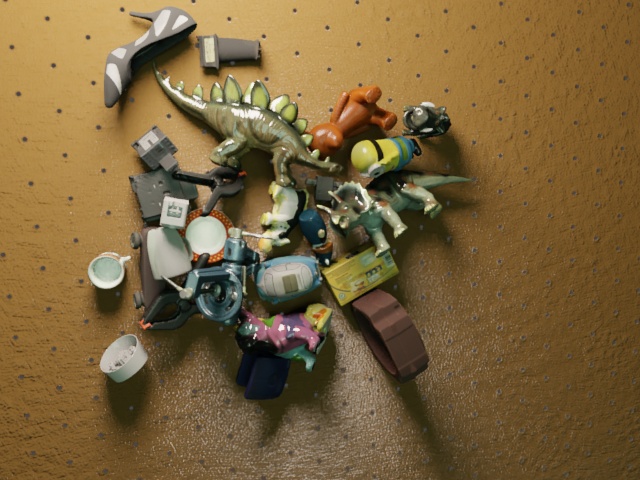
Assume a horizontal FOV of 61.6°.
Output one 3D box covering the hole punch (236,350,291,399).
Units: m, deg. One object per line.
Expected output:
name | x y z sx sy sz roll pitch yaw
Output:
hole punch | -0.131 0.322 1.292 0.116 0.092 0.142 14 92 -19

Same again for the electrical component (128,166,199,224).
electrical component | -0.341 -0.106 1.189 0.134 0.058 0.114 -18 105 -10

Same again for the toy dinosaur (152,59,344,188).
toy dinosaur | -0.163 -0.248 1.177 0.471 0.105 0.198 20 98 -5

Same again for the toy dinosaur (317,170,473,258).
toy dinosaur | 0.168 -0.100 1.273 0.405 0.131 0.192 -33 76 -29

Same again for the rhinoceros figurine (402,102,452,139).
rhinoceros figurine | 0.248 -0.272 1.241 0.112 0.190 0.073 12 100 27

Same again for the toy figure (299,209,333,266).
toy figure | -0.003 -0.002 1.264 0.058 0.064 0.154 -22 128 4

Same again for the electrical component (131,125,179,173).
electrical component | -0.346 -0.188 1.143 0.075 0.119 0.047 -40 136 -3

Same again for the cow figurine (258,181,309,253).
cow figurine | -0.087 -0.045 1.256 0.098 0.068 0.167 13 96 -21

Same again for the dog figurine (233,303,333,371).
dog figurine | -0.096 0.206 1.273 0.219 0.191 0.108 19 133 8

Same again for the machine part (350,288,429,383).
machine part | 0.166 0.223 1.285 0.087 0.201 0.200 -28 104 -10

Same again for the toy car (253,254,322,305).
toy car | -0.075 0.095 1.253 0.162 0.103 0.109 -9 100 0

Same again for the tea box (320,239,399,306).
tea box | 0.095 0.075 1.314 0.170 0.068 0.098 -27 104 -7

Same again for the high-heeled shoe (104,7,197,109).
high-heeled shoe | -0.353 -0.375 1.120 0.145 0.086 0.248 13 82 -4

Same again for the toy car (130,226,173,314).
toy car | -0.377 0.068 1.210 0.089 0.053 0.202 -6 102 -33

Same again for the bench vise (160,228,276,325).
bench vise | -0.214 0.081 1.150 0.129 0.240 0.223 21 99 22

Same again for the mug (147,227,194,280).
mug | -0.321 0.021 1.164 0.109 0.081 0.107 -26 106 -50

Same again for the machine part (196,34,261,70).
machine part | -0.198 -0.417 1.185 0.139 0.039 0.084 -8 92 -10

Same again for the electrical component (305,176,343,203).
electrical component | 0.009 -0.121 1.287 0.094 0.021 0.063 5 98 -16

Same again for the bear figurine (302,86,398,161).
bear figurine | 0.056 -0.256 1.224 0.196 0.132 0.120 -45 126 -9

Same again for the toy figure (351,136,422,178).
toy figure | 0.151 -0.197 1.244 0.180 0.082 0.089 -25 68 -33
